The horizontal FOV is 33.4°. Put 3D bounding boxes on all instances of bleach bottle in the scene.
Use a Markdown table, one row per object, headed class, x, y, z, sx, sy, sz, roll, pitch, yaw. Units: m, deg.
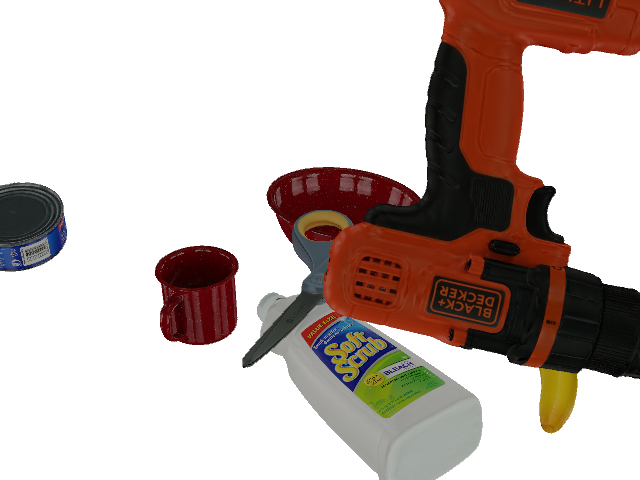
| class | x | y | z | sx | sy | sz | roll | pitch | yaw |
| --- | --- | --- | --- | --- | --- | --- | --- | --- | --- |
| bleach bottle | 0.019 | 0.112 | 0.907 | 0.102 | 0.068 | 0.251 | -24 | 35 | -28 |

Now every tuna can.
| class | x | y | z | sx | sy | sz | roll | pitch | yaw |
| --- | --- | --- | --- | --- | --- | --- | --- | --- | --- |
| tuna can | -0.267 | -0.012 | 0.938 | 0.086 | 0.034 | 0.086 | 0 | 41 | 0 |

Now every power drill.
| class | x | y | z | sx | sy | sz | roll | pitch | yaw |
| --- | --- | --- | --- | --- | --- | --- | --- | --- | --- |
| power drill | 0.107 | -0.033 | 0.508 | 0.184 | 0.188 | 0.057 | 12 | 4 | -1 |

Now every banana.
| class | x | y | z | sx | sy | sz | roll | pitch | yaw |
| --- | --- | --- | --- | --- | --- | --- | --- | --- | --- |
| banana | 0.234 | 0.129 | 1.136 | 0.069 | 0.037 | 0.198 | -25 | 34 | 2 |

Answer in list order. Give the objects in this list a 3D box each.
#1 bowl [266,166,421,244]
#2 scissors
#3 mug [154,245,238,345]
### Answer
| class | x | y | z | sx | sy | sz | roll | pitch | yaw |
| --- | --- | --- | --- | --- | --- | --- | --- | --- | --- |
| bowl | 0.023 | -0.018 | 1.085 | 0.162 | 0.055 | 0.162 | 5 | 29 | -3 |
| scissors | -0.012 | 0.021 | 0.679 | 0.096 | 0.016 | 0.201 | 22 | 33 | 34 |
| mug | -0.142 | 0.070 | 1.196 | 0.093 | 0.081 | 0.117 | 12 | 34 | 22 |
